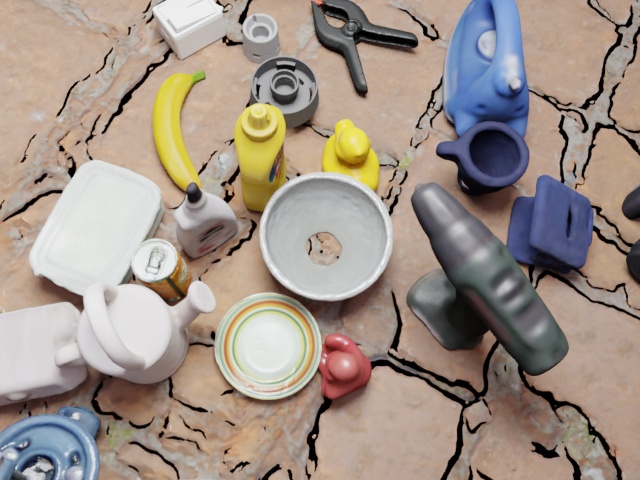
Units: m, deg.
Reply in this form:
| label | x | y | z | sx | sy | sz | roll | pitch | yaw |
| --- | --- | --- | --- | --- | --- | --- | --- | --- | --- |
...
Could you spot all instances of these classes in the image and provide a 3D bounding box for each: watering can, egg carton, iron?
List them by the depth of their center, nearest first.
| label | x | y | z | sx | sy | sz | roll | pitch | yaw |
| --- | --- | --- | --- | --- | --- | --- | --- | --- | --- |
| watering can | -0.203 | 0.095 | 0.626 | 0.101 | 0.194 | 0.173 | 44 | 75 | 10 |
| egg carton | -0.350 | 0.135 | 0.669 | 0.150 | 0.069 | 0.107 | -12 | 74 | -7 |
| iron | 0.242 | -0.275 | 0.796 | 0.118 | 0.141 | 0.258 | 3 | 73 | -3 |

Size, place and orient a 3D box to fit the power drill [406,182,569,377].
| label | x | y | z | sx | sy | sz | roll | pitch | yaw |
| --- | --- | --- | --- | --- | --- | --- | --- | --- | --- |
| power drill | 0.167 | 0.056 | 0.653 | 0.076 | 0.208 | 0.229 | -39 | 79 | -13 |

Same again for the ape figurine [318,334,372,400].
| label | x | y | z | sx | sy | sz | roll | pitch | yaw |
| --- | --- | --- | --- | --- | --- | --- | --- | --- | --- |
| ape figurine | 0.026 | 0.150 | 0.676 | 0.076 | 0.092 | 0.078 | 23 | 73 | 4 |

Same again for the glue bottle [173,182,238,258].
| label | x | y | z | sx | sy | sz | roll | pitch | yaw |
| --- | --- | --- | --- | --- | --- | --- | --- | --- | --- |
| glue bottle | -0.140 | -0.029 | 0.679 | 0.078 | 0.173 | 0.037 | -38 | 78 | -13 |

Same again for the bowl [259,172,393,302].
| label | x | y | z | sx | sy | sz | roll | pitch | yaw |
| --- | --- | --- | --- | --- | --- | --- | --- | --- | --- |
| bowl | 0.007 | 0.003 | 0.730 | 0.167 | 0.075 | 0.167 | 1 | 73 | -3 |

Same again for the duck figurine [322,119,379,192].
| label | x | y | z | sx | sy | sz | roll | pitch | yaw |
| --- | --- | --- | --- | --- | --- | --- | --- | --- | --- |
| duck figurine | 0.044 | -0.111 | 0.762 | 0.077 | 0.086 | 0.104 | -18 | 75 | -9 |

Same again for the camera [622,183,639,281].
| label | x | y | z | sx | sy | sz | roll | pitch | yaw |
| --- | --- | --- | --- | --- | --- | --- | --- | --- | --- |
| camera | 0.465 | -0.014 | 0.750 | 0.137 | 0.101 | 0.143 | -35 | 78 | -13 |

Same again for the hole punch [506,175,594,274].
| label | x | y | z | sx | sy | sz | roll | pitch | yaw |
| --- | --- | --- | --- | --- | --- | --- | --- | --- | --- |
| hole punch | 0.309 | -0.021 | 0.748 | 0.101 | 0.091 | 0.109 | 13 | 72 | 1 |

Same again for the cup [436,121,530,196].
| label | x | y | z | sx | sy | sz | roll | pitch | yaw |
| --- | --- | --- | --- | --- | --- | --- | --- | --- | --- |
| cup | 0.205 | -0.099 | 0.763 | 0.117 | 0.095 | 0.092 | 7 | 72 | -1 |

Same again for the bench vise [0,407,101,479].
| label | x | y | z | sx | sy | sz | roll | pitch | yaw |
| --- | --- | --- | --- | --- | --- | --- | --- | --- | --- |
| bench vise | -0.284 | 0.268 | 0.553 | 0.121 | 0.220 | 0.207 | -3 | 73 | -4 |
